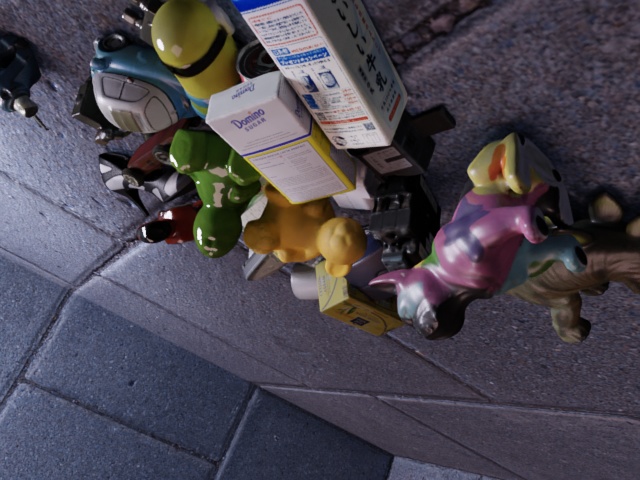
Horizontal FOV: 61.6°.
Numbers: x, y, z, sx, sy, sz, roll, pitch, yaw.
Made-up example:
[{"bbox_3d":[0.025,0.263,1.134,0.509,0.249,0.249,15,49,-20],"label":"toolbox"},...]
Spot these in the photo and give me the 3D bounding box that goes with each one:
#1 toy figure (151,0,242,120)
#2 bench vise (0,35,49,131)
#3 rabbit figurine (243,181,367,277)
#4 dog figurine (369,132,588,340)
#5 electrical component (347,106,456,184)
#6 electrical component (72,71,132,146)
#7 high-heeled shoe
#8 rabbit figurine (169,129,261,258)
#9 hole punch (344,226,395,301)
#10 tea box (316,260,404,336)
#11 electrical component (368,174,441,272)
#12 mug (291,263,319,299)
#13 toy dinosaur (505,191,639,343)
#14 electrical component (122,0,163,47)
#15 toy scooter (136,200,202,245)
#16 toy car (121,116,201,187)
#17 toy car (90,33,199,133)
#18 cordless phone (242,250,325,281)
[{"bbox_3d":[-0.125,-0.191,0.613,0.082,0.089,0.180,11,151,13],"label":"toy figure"},{"bbox_3d":[-0.532,-0.216,0.761,0.223,0.240,0.129,45,155,-9],"label":"bench vise"},{"bbox_3d":[-0.002,-0.002,0.774,0.173,0.122,0.162,15,163,41],"label":"rabbit figurine"},{"bbox_3d":[0.159,0.006,0.598,0.108,0.191,0.219,27,139,-35],"label":"dog figurine"},{"bbox_3d":[0.099,-0.113,0.628,0.119,0.048,0.074,-5,144,49],"label":"electrical component"},{"bbox_3d":[-0.305,-0.189,0.770,0.045,0.102,0.078,-3,155,37],"label":"electrical component"},{"bbox_3d":[-0.296,-0.130,0.941,0.249,0.086,0.145,-24,101,38],"label":"high-heeled shoe"},{"bbox_3d":[-0.144,-0.064,0.750,0.121,0.170,0.159,9,-169,-6],"label":"rabbit figurine"},{"bbox_3d":[0.105,0.037,0.881,0.116,0.092,0.142,-13,134,47],"label":"hole punch"},{"bbox_3d":[0.074,0.099,0.963,0.068,0.098,0.169,-32,137,31],"label":"tea box"},{"bbox_3d":[0.113,-0.016,0.700,0.058,0.134,0.114,-9,141,30],"label":"electrical component"},{"bbox_3d":[0.012,0.084,1.066,0.107,0.081,0.109,-2,147,29],"label":"mug"},{"bbox_3d":[0.297,0.034,0.695,0.198,0.105,0.471,38,143,-12],"label":"toy dinosaur"},{"bbox_3d":[-0.184,-0.249,0.628,0.094,0.021,0.063,31,154,-16],"label":"electrical component"},{"bbox_3d":[-0.249,-0.031,1.003,0.184,0.075,0.135,-14,-174,-20],"label":"toy scooter"},{"bbox_3d":[-0.241,-0.138,0.821,0.053,0.089,0.202,39,150,-28],"label":"toy car"},{"bbox_3d":[-0.232,-0.188,0.697,0.162,0.103,0.109,19,156,13],"label":"toy car"},{"bbox_3d":[-0.036,0.039,0.996,0.184,0.089,0.146,23,138,-19],"label":"cordless phone"}]
